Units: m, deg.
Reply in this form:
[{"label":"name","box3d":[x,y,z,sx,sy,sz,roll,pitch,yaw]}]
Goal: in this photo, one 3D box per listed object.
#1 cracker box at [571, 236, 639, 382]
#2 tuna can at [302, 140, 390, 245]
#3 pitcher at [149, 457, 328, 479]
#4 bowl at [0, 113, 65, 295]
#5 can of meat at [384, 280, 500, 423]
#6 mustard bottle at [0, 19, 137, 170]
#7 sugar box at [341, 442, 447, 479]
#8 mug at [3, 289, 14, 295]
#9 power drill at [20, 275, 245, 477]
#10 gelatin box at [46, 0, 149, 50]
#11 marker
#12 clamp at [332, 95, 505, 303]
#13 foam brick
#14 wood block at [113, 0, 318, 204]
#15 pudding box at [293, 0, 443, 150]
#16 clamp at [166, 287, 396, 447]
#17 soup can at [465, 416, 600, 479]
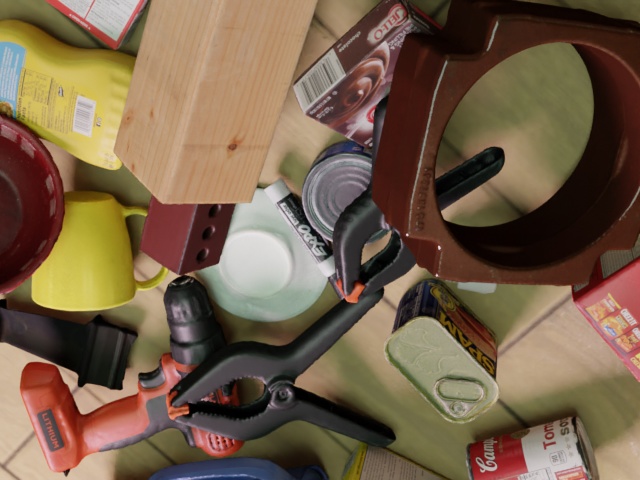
[{"label":"cracker box","box3d":[0.334,0.037,0.847,0.214,0.072,0.164,-37,102,22]},{"label":"tuna can","box3d":[0.028,-0.039,0.894,0.086,0.033,0.086,4,114,10]},{"label":"pitcher","box3d":[-0.113,0.279,1.010,0.243,0.145,0.149,-7,83,17]},{"label":"bowl","box3d":[-0.294,-0.026,0.887,0.162,0.055,0.162,2,81,-13]},{"label":"can of meat","box3d":[0.106,0.091,0.907,0.058,0.084,0.102,-41,100,23]},{"label":"mustard bottle","box3d":[-0.244,-0.131,0.895,0.191,0.058,0.096,18,121,3]},{"label":"sugar box","box3d":[0.101,0.257,0.976,0.176,0.093,0.048,29,116,-2]},{"label":"mug","box3d":[-0.328,0.021,0.968,0.117,0.093,0.082,13,124,-27]},{"label":"power drill","box3d":[-0.171,0.131,0.972,0.187,0.057,0.184,-12,112,1]},{"label":"gelatin box","box3d":[-0.170,-0.212,0.861,0.073,0.030,0.089,35,115,-3]},{"label":"marker","box3d":[-0.006,0.001,0.912,0.020,0.020,0.121,-33,94,22]},{"label":"clamp","box3d":[0.071,-0.024,0.854,0.120,0.039,0.172,16,114,-17]},{"label":"foam brick","box3d":[-0.112,-0.017,0.912,0.051,0.052,0.078,31,118,27]},{"label":"wood block","box3d":[-0.080,-0.138,0.824,0.090,0.090,0.206,43,124,40]},{"label":"pudding box","box3d":[0.048,-0.128,0.824,0.114,0.039,0.089,-37,144,25]},{"label":"clamp","box3d":[-0.029,0.137,0.950,0.210,0.036,0.164,-16,112,-6]},{"label":"soup can","box3d":[0.189,0.202,0.948,0.102,0.068,0.068,-19,108,18]}]
